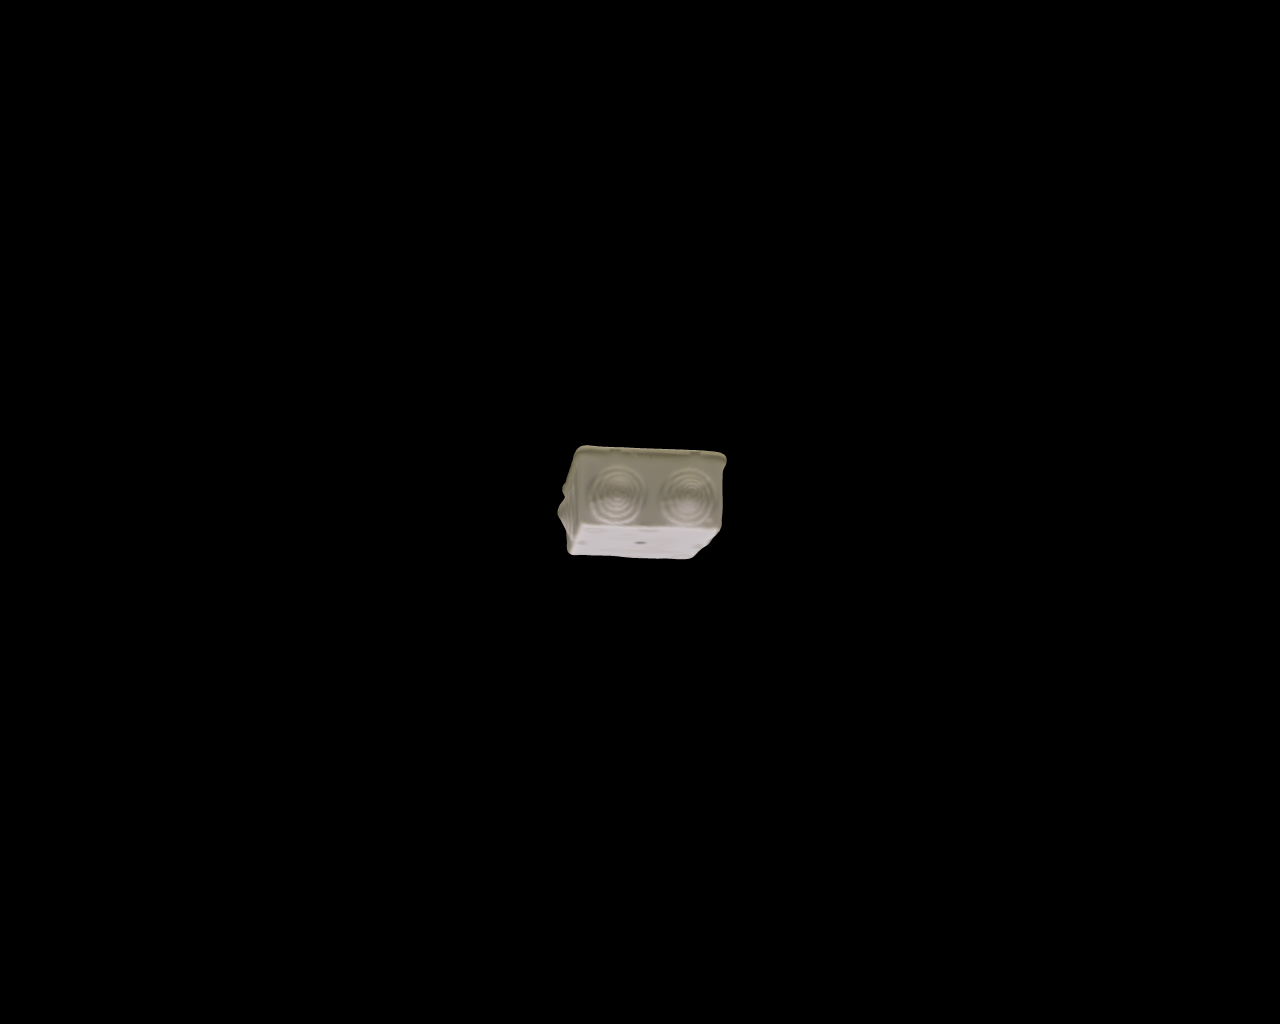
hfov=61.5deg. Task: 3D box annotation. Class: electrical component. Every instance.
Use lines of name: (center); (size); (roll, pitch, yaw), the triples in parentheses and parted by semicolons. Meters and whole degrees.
electrical component: (0.001, -0.003, 0.650); (0.100, 0.048, 0.099); (3, -15, -9)
